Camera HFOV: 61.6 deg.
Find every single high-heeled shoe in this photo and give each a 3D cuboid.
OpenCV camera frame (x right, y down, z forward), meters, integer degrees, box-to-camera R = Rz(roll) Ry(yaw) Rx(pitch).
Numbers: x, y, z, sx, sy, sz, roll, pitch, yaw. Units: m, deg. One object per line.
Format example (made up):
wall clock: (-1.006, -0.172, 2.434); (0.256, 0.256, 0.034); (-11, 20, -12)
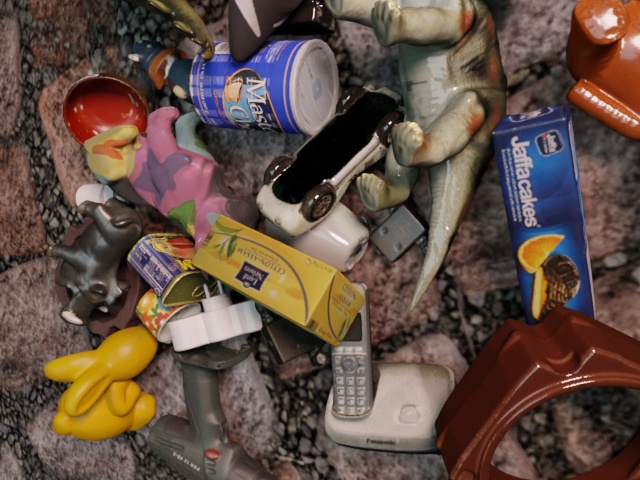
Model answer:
high-heeled shoe: (0.008, -0.264, 0.507); (0.145, 0.086, 0.248); (37, 111, 28)

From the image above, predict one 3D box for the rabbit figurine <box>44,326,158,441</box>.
rabbit figurine: (-0.304, 0.191, 0.764); (0.122, 0.162, 0.173); (47, 109, 28)

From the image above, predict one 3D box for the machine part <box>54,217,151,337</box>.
machine part: (-0.317, 0.052, 0.805); (0.180, 0.056, 0.179); (3, 96, 26)

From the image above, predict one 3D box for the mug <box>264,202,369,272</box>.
mug: (-0.001, -0.002, 0.623); (0.107, 0.081, 0.109); (31, 135, 24)

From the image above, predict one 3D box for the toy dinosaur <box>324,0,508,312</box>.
toy dinosaur: (0.123, -0.147, 0.510); (0.131, 0.192, 0.404); (31, 134, 58)

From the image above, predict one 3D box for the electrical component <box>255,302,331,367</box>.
electrical component: (-0.026, 0.108, 0.654); (0.102, 0.078, 0.045); (69, 154, 10)

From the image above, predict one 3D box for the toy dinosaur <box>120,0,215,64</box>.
toy dinosaur: (-0.235, -0.341, 0.638); (0.472, 0.198, 0.105); (43, 116, 19)

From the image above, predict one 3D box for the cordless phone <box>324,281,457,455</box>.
cordless phone: (0.076, 0.135, 0.598); (0.147, 0.088, 0.184); (-7, 85, 28)

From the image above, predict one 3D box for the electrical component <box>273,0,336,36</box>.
electrical component: (-0.025, -0.296, 0.613); (0.134, 0.058, 0.114); (5, 100, 28)

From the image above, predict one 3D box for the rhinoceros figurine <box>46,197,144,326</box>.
rhinoceros figurine: (-0.302, 0.031, 0.731); (0.112, 0.073, 0.190); (37, 107, 7)

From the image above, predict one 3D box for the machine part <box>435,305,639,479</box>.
machine part: (0.223, 0.176, 0.474); (0.201, 0.087, 0.201); (26, 107, -7)

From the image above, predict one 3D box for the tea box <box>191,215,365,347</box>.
tea box: (-0.046, 0.044, 0.595); (0.170, 0.098, 0.068); (25, 78, 30)

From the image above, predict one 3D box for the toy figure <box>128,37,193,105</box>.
toy figure: (-0.185, -0.216, 0.701); (0.155, 0.064, 0.057); (30, 119, 21)

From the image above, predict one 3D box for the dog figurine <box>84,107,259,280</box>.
dog figurine: (-0.183, -0.050, 0.691); (0.192, 0.108, 0.219); (-19, 90, 12)

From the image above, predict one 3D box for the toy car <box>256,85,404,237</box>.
toy car: (0.017, -0.090, 0.576); (0.074, 0.056, 0.202); (37, 75, 24)

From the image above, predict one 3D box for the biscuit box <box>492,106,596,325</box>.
biscuit box: (0.207, -0.016, 0.489); (0.063, 0.059, 0.202); (-7, 110, 28)

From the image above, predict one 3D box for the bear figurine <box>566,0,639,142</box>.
bear figurine: (0.286, -0.108, 0.433); (0.120, 0.132, 0.196); (-26, 77, 6)

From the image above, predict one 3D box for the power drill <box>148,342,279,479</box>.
power drill: (-0.131, 0.242, 0.723); (0.232, 0.086, 0.207); (7, 106, 30)

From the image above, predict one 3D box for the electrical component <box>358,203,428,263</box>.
electrical component: (0.088, -0.006, 0.606); (0.094, 0.021, 0.063); (49, 115, 14)
